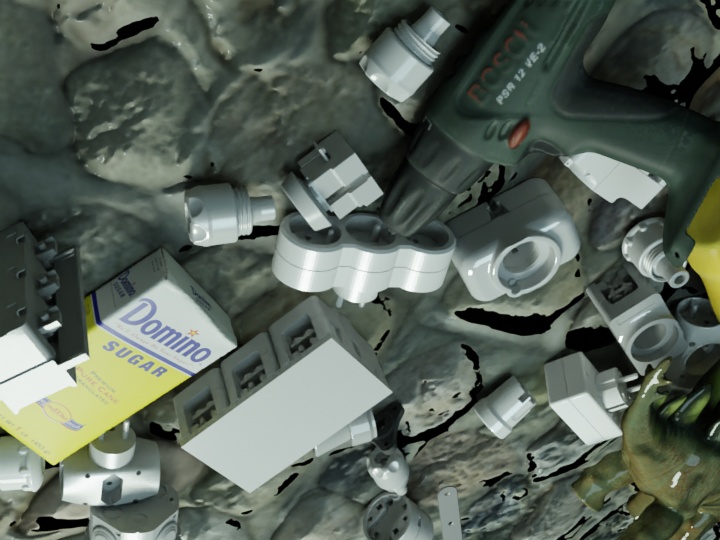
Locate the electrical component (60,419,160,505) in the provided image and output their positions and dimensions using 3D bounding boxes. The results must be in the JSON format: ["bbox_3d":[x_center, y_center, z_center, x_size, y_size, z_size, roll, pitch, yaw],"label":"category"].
[{"bbox_3d":[-0.203,0.150,0.875,0.077,0.043,0.079,0,127,-20],"label":"electrical component"}]

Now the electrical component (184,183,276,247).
[{"bbox_3d":[-0.092,-0.041,0.761,0.062,0.043,0.043,-8,130,-15],"label":"electrical component"}]

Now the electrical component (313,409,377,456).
[{"bbox_3d":[-0.018,0.132,0.927,0.055,0.045,0.045,-15,131,-9],"label":"electrical component"}]

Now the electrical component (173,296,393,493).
[{"bbox_3d":[-0.065,0.099,0.872,0.150,0.061,0.089,-36,130,11],"label":"electrical component"}]

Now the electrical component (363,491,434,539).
[{"bbox_3d":[0.038,0.246,1.034,0.055,0.055,0.047,-38,134,12],"label":"electrical component"}]

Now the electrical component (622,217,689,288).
[{"bbox_3d":[0.252,-0.011,0.897,0.048,0.062,0.048,-10,130,-12],"label":"electrical component"}]

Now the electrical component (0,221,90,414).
[{"bbox_3d":[-0.227,0.027,0.715,0.079,0.121,0.063,-25,129,1],"label":"electrical component"}]

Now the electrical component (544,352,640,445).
[{"bbox_3d":[0.222,0.112,0.982,0.076,0.047,0.083,-23,134,25],"label":"electrical component"}]

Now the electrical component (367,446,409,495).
[{"bbox_3d":[0.030,0.189,0.997,0.035,0.035,0.061,-25,134,1],"label":"electrical component"}]

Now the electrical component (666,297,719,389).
[{"bbox_3d":[0.324,0.065,0.996,0.079,0.044,0.077,-10,130,-13],"label":"electrical component"}]

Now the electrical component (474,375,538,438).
[{"bbox_3d":[0.133,0.124,0.979,0.046,0.040,0.040,-43,129,8],"label":"electrical component"}]

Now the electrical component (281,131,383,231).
[{"bbox_3d":[-0.022,-0.061,0.769,0.055,0.048,0.066,-37,131,1],"label":"electrical component"}]

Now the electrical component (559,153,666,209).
[{"bbox_3d":[0.192,-0.090,0.819,0.089,0.050,0.055,27,114,-35],"label":"electrical component"}]

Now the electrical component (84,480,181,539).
[{"bbox_3d":[-0.191,0.214,0.908,0.080,0.080,0.051,-2,122,-19],"label":"electrical component"}]

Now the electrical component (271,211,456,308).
[{"bbox_3d":[0.000,0.000,0.821,0.138,0.052,0.073,1,127,-20],"label":"electrical component"}]

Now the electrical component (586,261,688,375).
[{"bbox_3d":[0.246,0.046,0.945,0.050,0.055,0.089,-33,131,8],"label":"electrical component"}]

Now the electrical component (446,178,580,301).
[{"bbox_3d":[0.120,-0.021,0.843,0.095,0.059,0.053,-27,132,3],"label":"electrical component"}]

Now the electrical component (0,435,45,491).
[{"bbox_3d":[-0.282,0.153,0.849,0.062,0.048,0.048,-3,129,-9],"label":"electrical component"}]

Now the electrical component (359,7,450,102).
[{"bbox_3d":[0.033,-0.147,0.720,0.043,0.043,0.062,31,111,-36],"label":"electrical component"}]
